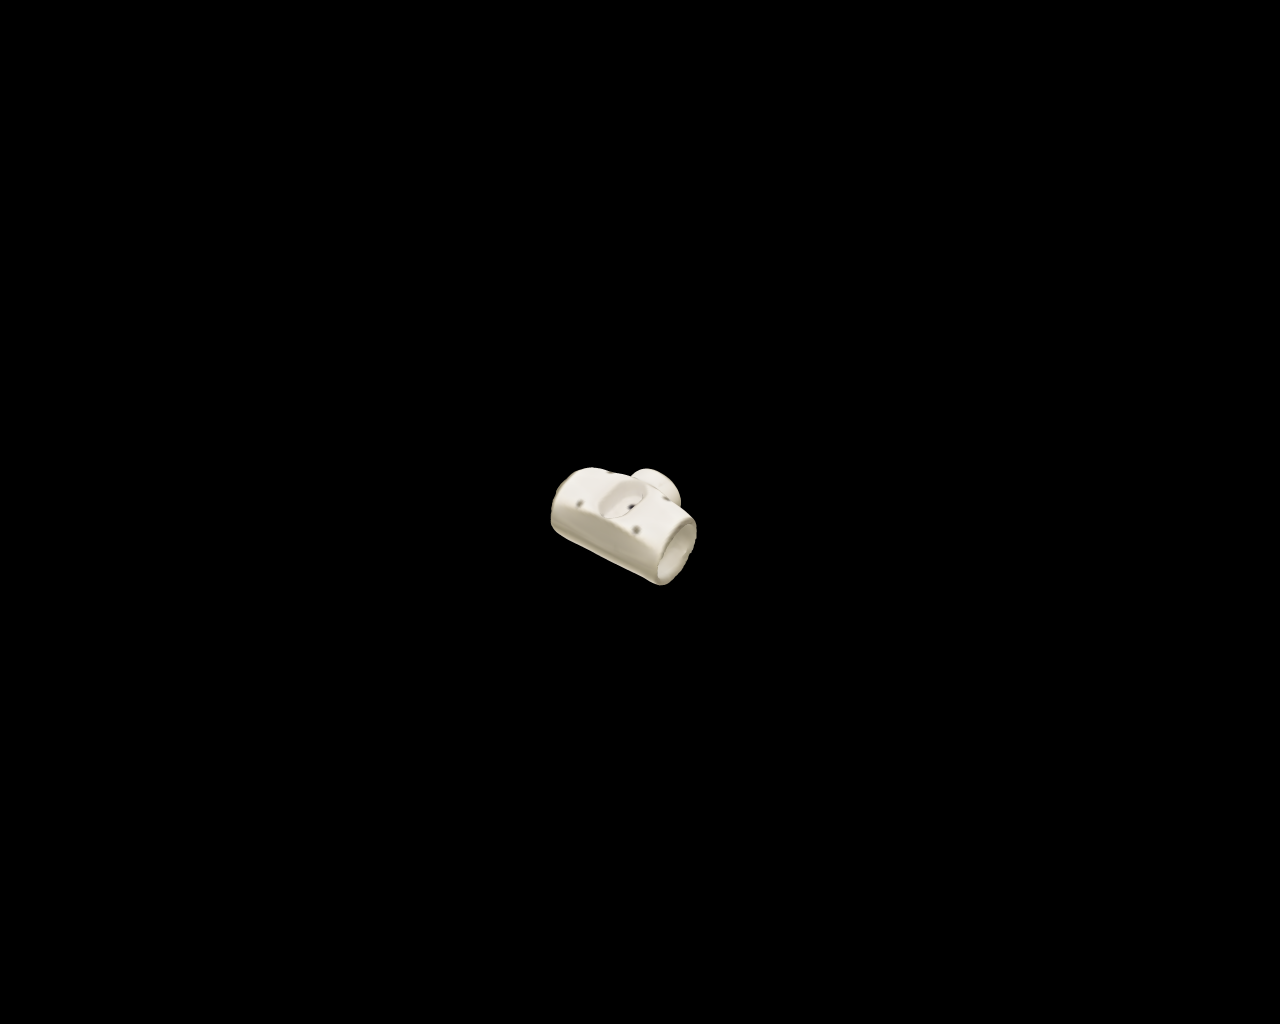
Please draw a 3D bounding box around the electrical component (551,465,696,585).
[{"bbox_3d":[0.001,-0.003,0.650,0.077,0.043,0.079,27,50,25],"label":"electrical component"}]
